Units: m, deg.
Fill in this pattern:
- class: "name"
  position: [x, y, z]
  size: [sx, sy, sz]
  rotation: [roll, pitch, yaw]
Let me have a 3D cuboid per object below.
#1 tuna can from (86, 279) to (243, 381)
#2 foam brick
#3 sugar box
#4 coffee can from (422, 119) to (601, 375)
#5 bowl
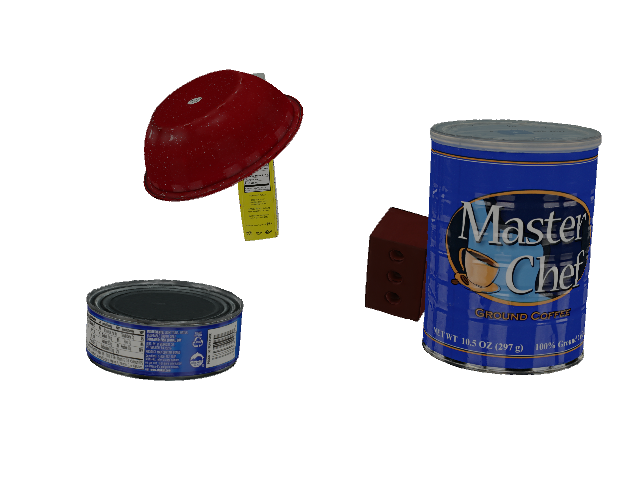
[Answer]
- class: "tuna can"
  position: [-0.086, 0.048, 0.589]
  size: [0.086, 0.034, 0.086]
  rotation: [4, 12, -1]
- class: "foam brick"
  position: [0.074, 0.021, 0.935]
  size: [0.053, 0.078, 0.051]
  rotation: [15, 35, 20]
- class: "sugar box"
  position: [-0.078, -0.098, 1.249]
  size: [0.048, 0.176, 0.093]
  rotation: [-7, 26, -3]
- class: "coffee can"
  position: [0.117, 0.000, 0.664]
  size: [0.103, 0.140, 0.103]
  rotation: [1, 13, 0]
- class: "bowl"
  position: [-0.100, -0.106, 0.960]
  size: [0.162, 0.055, 0.162]
  rotation: [-20, 32, 13]
